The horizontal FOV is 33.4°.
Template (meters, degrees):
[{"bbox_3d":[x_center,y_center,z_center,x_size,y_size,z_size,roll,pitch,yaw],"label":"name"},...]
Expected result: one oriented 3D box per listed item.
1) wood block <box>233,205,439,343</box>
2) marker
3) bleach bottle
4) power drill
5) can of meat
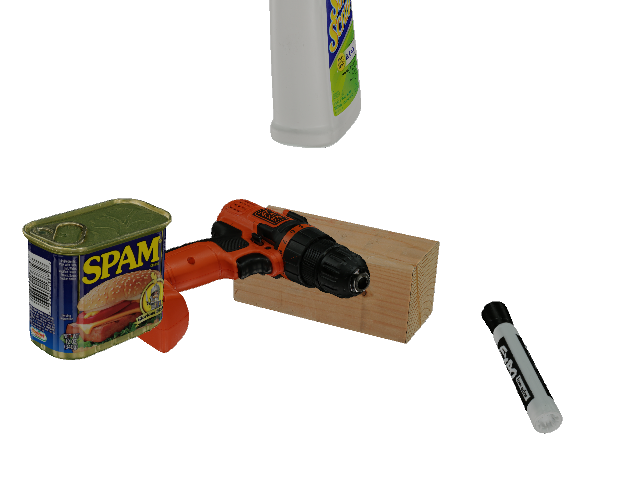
[{"bbox_3d":[0.016,0.035,1.174,0.206,0.091,0.090,13,25,21],"label":"wood block"},{"bbox_3d":[0.132,0.080,0.711,0.020,0.020,0.121,0,33,-11],"label":"marker"},{"bbox_3d":[-0.010,-0.213,0.919,0.068,0.251,0.102,8,34,21],"label":"bleach bottle"},{"bbox_3d":[-0.076,0.030,0.904,0.187,0.057,0.185,-22,30,-35],"label":"power drill"},{"bbox_3d":[-0.153,0.026,0.738,0.058,0.084,0.101,21,27,34],"label":"can of meat"}]
